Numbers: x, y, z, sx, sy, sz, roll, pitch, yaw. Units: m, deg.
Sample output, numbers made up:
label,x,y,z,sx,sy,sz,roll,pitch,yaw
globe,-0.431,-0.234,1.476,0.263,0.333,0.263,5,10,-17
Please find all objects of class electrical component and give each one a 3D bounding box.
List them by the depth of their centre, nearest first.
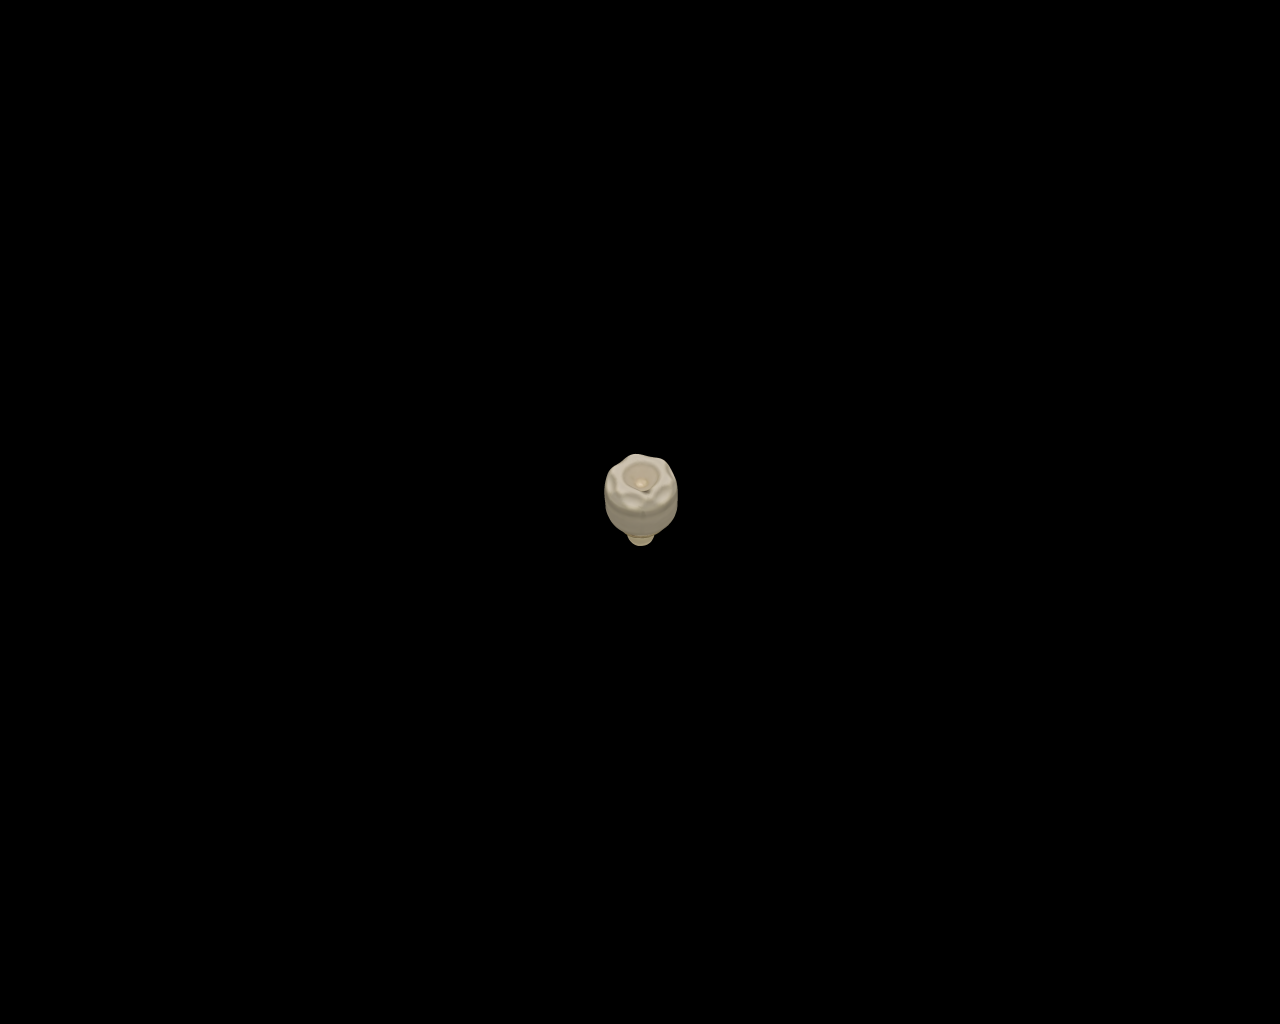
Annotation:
label,x,y,z,sx,sy,sz,roll,pitch,yaw
electrical component,0.001,-0.003,0.650,0.043,0.043,0.062,0,-40,0
